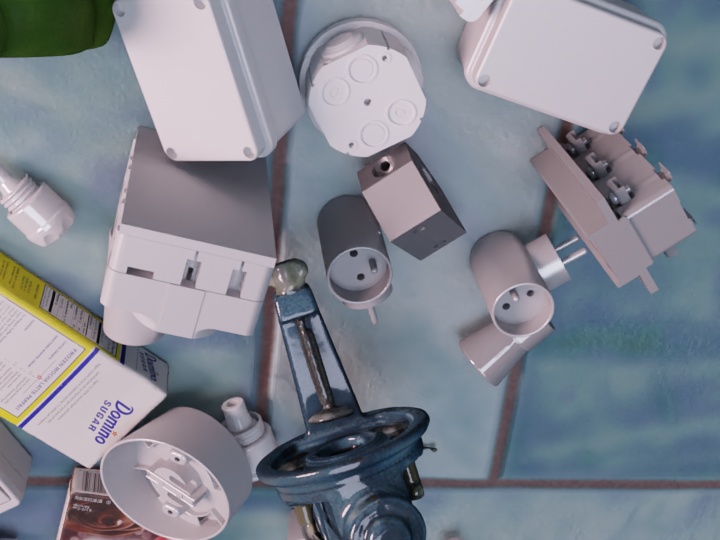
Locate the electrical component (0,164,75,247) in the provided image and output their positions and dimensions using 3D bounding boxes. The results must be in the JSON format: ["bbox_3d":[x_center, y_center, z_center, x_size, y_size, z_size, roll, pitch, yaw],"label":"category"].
[{"bbox_3d":[-0.220,-0.046,0.710,0.035,0.035,0.061,-36,115,13],"label":"electrical component"}]

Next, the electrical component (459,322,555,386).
[{"bbox_3d":[0.112,0.050,0.803,0.065,0.044,0.044,-41,116,10],"label":"electrical component"}]

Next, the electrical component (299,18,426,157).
[{"bbox_3d":[0.002,-0.116,0.687,0.080,0.051,0.080,-3,120,-5],"label":"electrical component"}]

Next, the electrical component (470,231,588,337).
[{"bbox_3d":[0.121,0.000,0.754,0.079,0.077,0.043,-29,119,9],"label":"electrical component"}]

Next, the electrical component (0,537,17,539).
[{"bbox_3d":[-0.305,0.228,0.850,0.055,0.045,0.045,20,115,-17],"label":"electrical component"}]

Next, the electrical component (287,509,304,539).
[{"bbox_3d":[-0.026,0.221,0.881,0.055,0.048,0.066,-9,120,7],"label":"electrical component"}]

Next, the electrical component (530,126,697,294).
[{"bbox_3d":[0.165,-0.049,0.705,0.063,0.121,0.078,-33,118,9],"label":"electrical component"}]

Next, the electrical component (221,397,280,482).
[{"bbox_3d":[-0.088,0.127,0.821,0.048,0.048,0.062,-15,113,2],"label":"electrical component"}]

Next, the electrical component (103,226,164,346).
[{"bbox_3d":[-0.136,0.010,0.746,0.079,0.044,0.077,5,119,-11],"label":"electrical component"}]

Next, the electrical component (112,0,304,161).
[{"bbox_3d":[-0.090,-0.125,0.649,0.078,0.057,0.113,3,125,29],"label":"electrical component"}]

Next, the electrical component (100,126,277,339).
[{"bbox_3d":[-0.106,-0.024,0.669,0.089,0.150,0.061,13,116,-14],"label":"electrical component"}]

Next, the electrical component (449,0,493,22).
[{"bbox_3d":[0.072,-0.204,0.643,0.050,0.055,0.089,32,111,-22],"label":"electrical component"}]

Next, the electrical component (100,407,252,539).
[{"bbox_3d":[-0.132,0.152,0.790,0.099,0.064,0.099,17,125,26],"label":"electrical component"}]

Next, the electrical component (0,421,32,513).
[{"bbox_3d":[-0.291,0.148,0.796,0.062,0.061,0.096,-25,120,7],"label":"electrical component"}]

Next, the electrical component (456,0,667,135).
[{"bbox_3d":[0.127,-0.141,0.685,0.113,0.057,0.078,16,116,-16],"label":"electrical component"}]

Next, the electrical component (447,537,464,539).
[{"bbox_3d":[0.083,0.257,0.916,0.048,0.048,0.062,-7,114,-3],"label":"electrical component"}]

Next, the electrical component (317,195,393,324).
[{"bbox_3d":[0.000,0.000,0.738,0.043,0.077,0.079,-16,120,2],"label":"electrical component"}]
